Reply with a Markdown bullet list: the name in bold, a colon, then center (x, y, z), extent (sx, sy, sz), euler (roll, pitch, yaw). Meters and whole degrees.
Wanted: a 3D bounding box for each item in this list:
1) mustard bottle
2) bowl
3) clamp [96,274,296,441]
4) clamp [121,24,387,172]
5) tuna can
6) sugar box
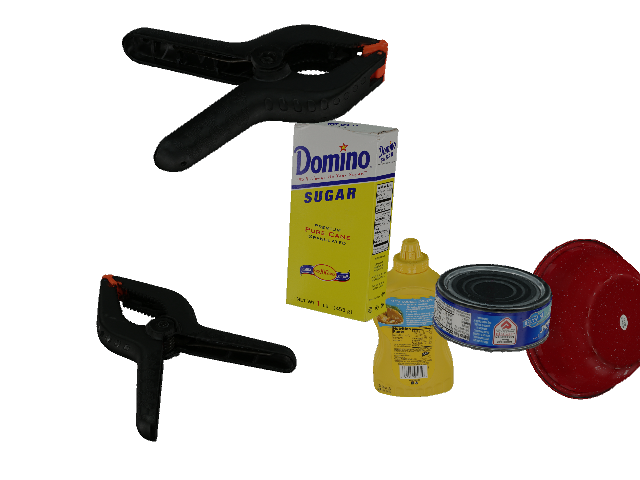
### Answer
- **mustard bottle**: center (0.107, 0.088, 1.252), extent (0.096, 0.192, 0.058), euler (-1, 23, 5)
- **bowl**: center (0.277, 0.078, 1.048), extent (0.161, 0.162, 0.055), euler (0, -1, -29)
- **clamp**: center (-0.134, 0.091, 0.993), extent (0.164, 0.036, 0.210), euler (-17, 40, -30)
- **clamp**: center (-0.038, -0.094, 0.675), extent (0.171, 0.120, 0.039), euler (-6, -33, -5)
- **tuna can**: center (0.126, 0.048, 0.781), extent (0.086, 0.034, 0.086), euler (1, 21, -1)
- **sugar box**: center (0.018, -0.020, 0.990), extent (0.093, 0.176, 0.048), euler (10, 17, 31)
